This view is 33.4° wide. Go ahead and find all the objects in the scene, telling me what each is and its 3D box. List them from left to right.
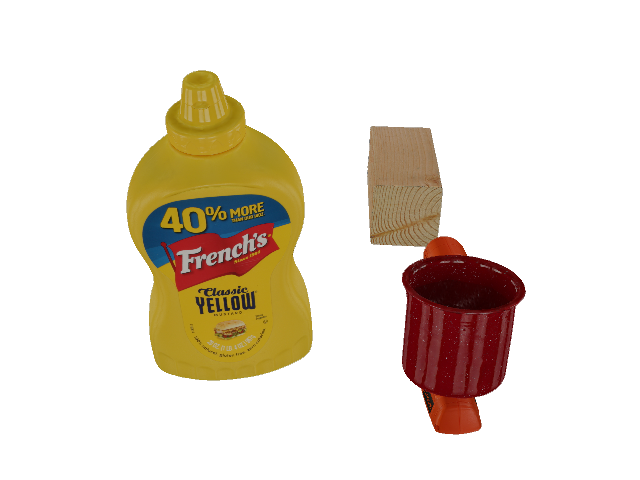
[{"bbox_3d":[-0.056,-0.007,0.590,0.096,0.192,0.058,-5,39,-2],"label":"mustard bottle"},{"bbox_3d":[0.114,-0.079,1.483,0.091,0.090,0.206,2,28,0],"label":"wood block"},{"bbox_3d":[0.100,0.063,0.831,0.093,0.081,0.117,-11,29,-27],"label":"mug"},{"bbox_3d":[0.145,0.109,1.137,0.057,0.188,0.184,-1,24,-2],"label":"power drill"}]
